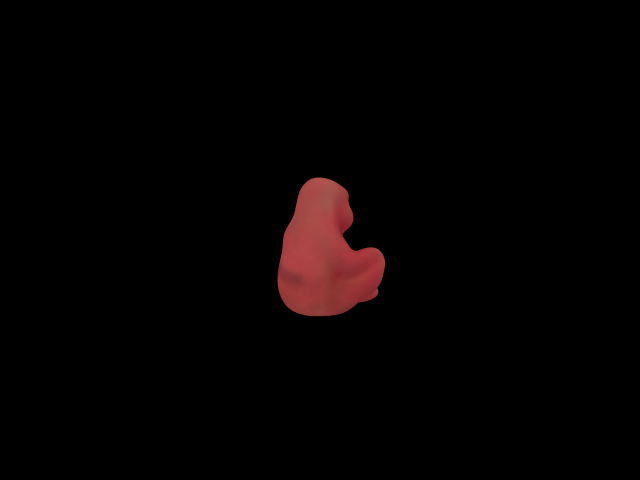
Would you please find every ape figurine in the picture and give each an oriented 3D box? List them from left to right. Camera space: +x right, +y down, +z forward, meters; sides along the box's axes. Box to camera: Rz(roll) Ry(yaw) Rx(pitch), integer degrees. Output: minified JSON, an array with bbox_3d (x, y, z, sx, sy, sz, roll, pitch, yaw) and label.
[{"bbox_3d":[0.004,0.001,0.400,0.076,0.092,0.077,-16,27,-33],"label":"ape figurine"}]
